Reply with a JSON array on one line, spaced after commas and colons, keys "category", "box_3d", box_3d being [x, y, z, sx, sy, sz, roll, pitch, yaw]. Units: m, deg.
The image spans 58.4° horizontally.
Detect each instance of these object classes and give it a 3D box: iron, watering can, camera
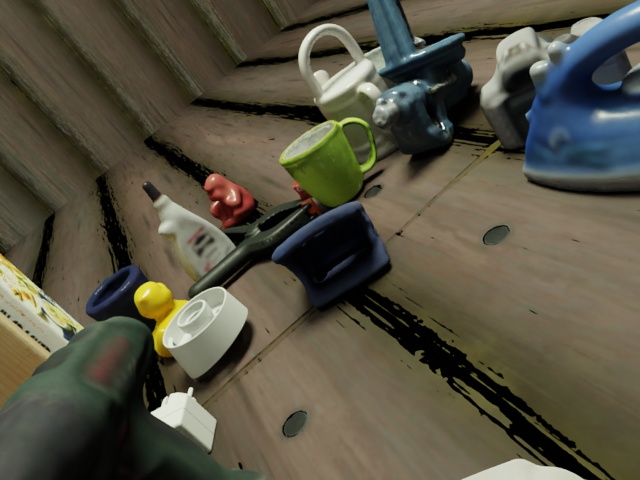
[{"category": "iron", "box_3d": [0.256, -0.125, 0.449, 0.257, 0.142, 0.119, -9, 37, 45]}, {"category": "watering can", "box_3d": [0.036, -0.213, 0.821, 0.172, 0.194, 0.101, -2, 43, 51]}, {"category": "camera", "box_3d": [0.245, -0.189, 0.620, 0.143, 0.101, 0.137, -22, 29, 29]}]

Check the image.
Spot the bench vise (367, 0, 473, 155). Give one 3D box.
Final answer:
[{"category": "bench vise", "box_3d": [0.116, -0.235, 0.724, 0.121, 0.220, 0.207, -22, 29, 29]}]

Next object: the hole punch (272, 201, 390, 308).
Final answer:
[{"category": "hole punch", "box_3d": [0.006, 0.002, 0.620, 0.108, 0.091, 0.101, -33, 26, 9]}]

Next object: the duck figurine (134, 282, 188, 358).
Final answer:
[{"category": "duck figurine", "box_3d": [-0.204, 0.095, 0.743, 0.077, 0.086, 0.104, -35, 25, 6]}]

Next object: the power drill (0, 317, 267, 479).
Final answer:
[{"category": "power drill", "box_3d": [-0.122, 0.157, 0.387, 0.075, 0.209, 0.229, -35, 25, 6]}]

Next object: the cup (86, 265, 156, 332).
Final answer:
[{"category": "cup", "box_3d": [-0.269, 0.096, 0.814, 0.092, 0.095, 0.117, -46, 26, -17]}]

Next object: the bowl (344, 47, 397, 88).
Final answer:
[{"category": "bowl", "box_3d": [0.084, -0.257, 0.975, 0.167, 0.075, 0.167, -30, 26, 17]}]

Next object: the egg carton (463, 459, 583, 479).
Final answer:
[{"category": "egg carton", "box_3d": [0.075, 0.172, 0.269, 0.150, 0.069, 0.107, -30, 26, 16]}]

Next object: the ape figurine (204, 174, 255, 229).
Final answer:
[{"category": "ape figurine", "box_3d": [-0.156, -0.070, 0.951, 0.076, 0.092, 0.077, -45, 26, -15]}]

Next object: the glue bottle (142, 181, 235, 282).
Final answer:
[{"category": "glue bottle", "box_3d": [-0.188, -0.013, 0.801, 0.037, 0.173, 0.078, -7, 39, 47]}]
